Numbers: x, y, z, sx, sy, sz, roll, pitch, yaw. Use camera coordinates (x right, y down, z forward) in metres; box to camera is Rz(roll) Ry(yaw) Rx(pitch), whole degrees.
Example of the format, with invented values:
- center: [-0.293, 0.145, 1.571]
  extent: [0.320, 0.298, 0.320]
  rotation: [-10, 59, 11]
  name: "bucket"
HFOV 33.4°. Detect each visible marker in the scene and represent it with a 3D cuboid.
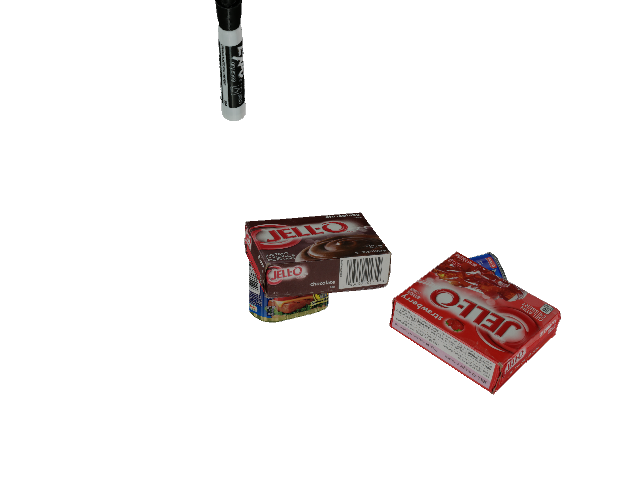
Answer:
- center: [-0.066, -0.136, 0.789]
  extent: [0.020, 0.020, 0.121]
  rotation: [0, -36, -2]
  name: "marker"

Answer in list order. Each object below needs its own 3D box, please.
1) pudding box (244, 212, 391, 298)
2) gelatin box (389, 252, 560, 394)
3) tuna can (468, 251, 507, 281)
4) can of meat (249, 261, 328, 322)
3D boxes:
- center: [-0.004, 0.011, 0.940]
  extent: [0.113, 0.039, 0.090]
  rotation: [-3, 26, -15]
  name: "pudding box"
- center: [0.103, 0.052, 0.715]
  extent: [0.089, 0.030, 0.073]
  rotation: [32, 46, 29]
  name: "gelatin box"
- center: [0.176, 0.058, 1.139]
  extent: [0.033, 0.086, 0.086]
  rotation: [-14, 1, -6]
  name: "tuna can"
- center: [-0.036, 0.043, 1.250]
  extent: [0.101, 0.084, 0.058]
  rotation: [-11, 20, -36]
  name: "can of meat"
